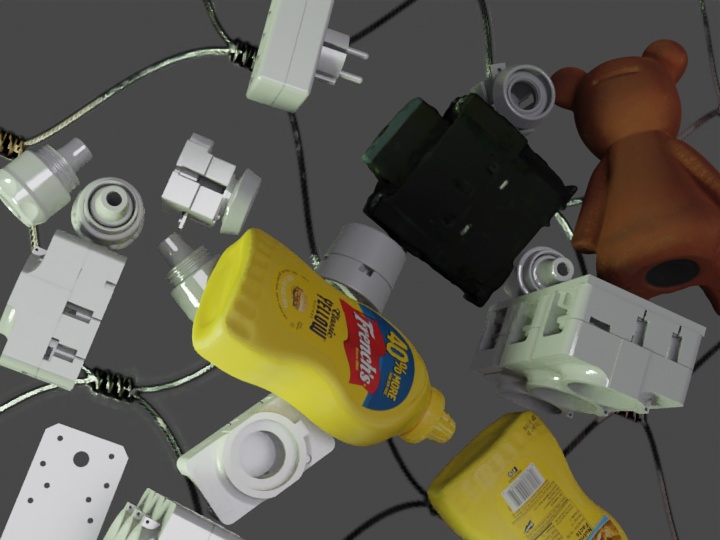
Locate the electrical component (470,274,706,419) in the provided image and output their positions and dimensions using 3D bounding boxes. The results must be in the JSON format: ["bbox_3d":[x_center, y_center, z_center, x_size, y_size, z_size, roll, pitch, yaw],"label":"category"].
[{"bbox_3d":[0.148,0.059,0.733,0.089,0.150,0.061,24,75,-12],"label":"electrical component"}]

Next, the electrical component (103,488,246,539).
[{"bbox_3d":[-0.120,0.183,0.633,0.062,0.150,0.089,30,75,-11],"label":"electrical component"}]

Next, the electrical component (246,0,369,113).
[{"bbox_3d":[-0.031,-0.154,0.763,0.076,0.047,0.083,17,77,-14],"label":"electrical component"}]

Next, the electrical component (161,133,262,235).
[{"bbox_3d":[-0.100,-0.053,0.730,0.055,0.048,0.066,23,76,-5],"label":"electrical component"}]

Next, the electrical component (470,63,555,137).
[{"bbox_3d":[0.114,-0.124,0.799,0.048,0.055,0.066,-12,86,-18],"label":"electrical component"}]

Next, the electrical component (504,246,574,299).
[{"bbox_3d":[0.134,0.004,0.783,0.043,0.062,0.043,3,81,-17],"label":"electrical component"}]

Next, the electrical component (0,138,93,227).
[{"bbox_3d":[-0.203,-0.061,0.700,0.062,0.043,0.043,-43,96,-19],"label":"electrical component"}]

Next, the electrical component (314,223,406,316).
[{"bbox_3d":[0.000,0.000,0.748,0.055,0.055,0.047,32,71,-10],"label":"electrical component"}]

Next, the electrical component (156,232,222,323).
[{"bbox_3d":[-0.110,0.003,0.719,0.043,0.043,0.062,-40,93,-18],"label":"electrical component"}]

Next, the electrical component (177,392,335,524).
[{"bbox_3d":[-0.068,0.121,0.708,0.089,0.056,0.050,-34,93,-19],"label":"electrical component"}]

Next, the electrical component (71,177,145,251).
[{"bbox_3d":[-0.162,-0.040,0.699,0.048,0.062,0.048,3,81,-17],"label":"electrical component"}]

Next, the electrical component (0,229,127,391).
[{"bbox_3d":[-0.193,0.025,0.686,0.056,0.050,0.089,23,76,-13],"label":"electrical component"}]
